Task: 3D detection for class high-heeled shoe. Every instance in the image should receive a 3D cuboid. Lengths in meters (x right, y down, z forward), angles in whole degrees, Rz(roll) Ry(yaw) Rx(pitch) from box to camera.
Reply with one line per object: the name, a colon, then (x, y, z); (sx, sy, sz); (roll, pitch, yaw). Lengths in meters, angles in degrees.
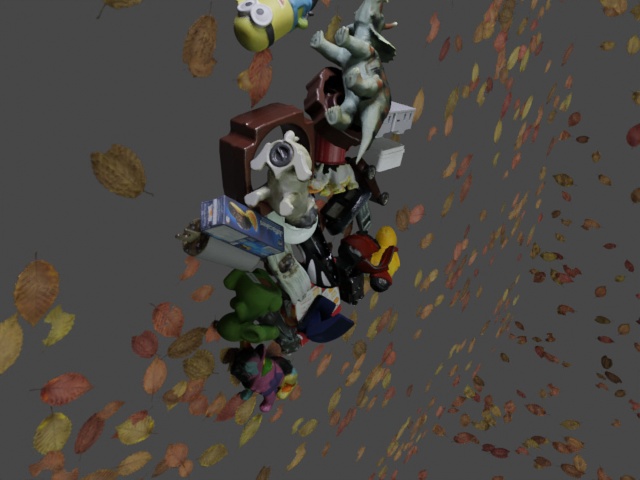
high-heeled shoe: (-0.003, -0.004, 1.295); (0.086, 0.145, 0.248); (-24, 127, -47)

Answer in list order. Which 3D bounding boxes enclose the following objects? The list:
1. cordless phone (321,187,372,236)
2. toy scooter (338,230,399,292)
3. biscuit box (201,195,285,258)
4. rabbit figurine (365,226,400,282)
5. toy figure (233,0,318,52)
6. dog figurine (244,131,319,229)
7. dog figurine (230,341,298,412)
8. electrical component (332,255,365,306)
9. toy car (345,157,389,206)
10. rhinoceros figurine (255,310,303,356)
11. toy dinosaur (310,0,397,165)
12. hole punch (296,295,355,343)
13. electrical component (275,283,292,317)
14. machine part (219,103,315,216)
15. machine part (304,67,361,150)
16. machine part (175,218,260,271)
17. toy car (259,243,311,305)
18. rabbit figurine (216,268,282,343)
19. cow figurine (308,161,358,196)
cordless phone: (0.084, -0.050, 1.451); (0.146, 0.089, 0.184); (-52, 150, -18)
toy scooter: (0.141, 0.038, 1.433); (0.184, 0.075, 0.135); (45, 65, -8)
biscuit box: (-0.148, -0.022, 1.066); (0.202, 0.059, 0.063); (29, 52, -56)
rabbit figurine: (0.198, 0.047, 1.649); (0.162, 0.122, 0.173); (42, 58, -59)
toy figure: (-0.078, -0.407, 0.980); (0.180, 0.082, 0.089); (-41, 139, -34)
dog figurine: (-0.050, -0.112, 1.069); (0.172, 0.121, 0.190); (-63, 161, 6)
dog figurine: (-0.143, 0.318, 1.369); (0.191, 0.109, 0.219); (-32, 133, -37)
electrical component: (0.063, 0.106, 1.495); (0.058, 0.115, 0.134); (-45, 143, -34)
toy car: (0.125, -0.156, 1.422); (0.053, 0.089, 0.202); (-61, 148, -12)
rhinoceros figurine: (-0.107, 0.213, 1.339); (0.073, 0.112, 0.190); (-50, 137, -23)
toy dinosaur: (0.094, -0.324, 1.118); (0.192, 0.131, 0.404); (5, 74, -40)
hole punch: (0.018, 0.222, 1.411); (0.115, 0.092, 0.142); (-55, 151, -1)
electrical component: (-0.098, 0.150, 1.348); (0.021, 0.063, 0.093); (-38, 138, -32)
machine part: (-0.106, -0.166, 1.102); (0.201, 0.087, 0.201); (-32, 137, -38)
machine part: (0.043, -0.283, 1.166); (0.179, 0.056, 0.179); (19, 58, -34)
machine part: (-0.198, 0.013, 1.104); (0.243, 0.079, 0.079); (25, 91, -56)
toy car: (-0.083, 0.064, 1.273); (0.073, 0.056, 0.201); (-44, 118, -32)
rabbit figurine: (-0.160, 0.167, 1.222); (0.170, 0.159, 0.121); (-55, 159, 15)
cow figurine: (0.019, -0.157, 1.286); (0.167, 0.068, 0.098); (-11, 87, -54)
